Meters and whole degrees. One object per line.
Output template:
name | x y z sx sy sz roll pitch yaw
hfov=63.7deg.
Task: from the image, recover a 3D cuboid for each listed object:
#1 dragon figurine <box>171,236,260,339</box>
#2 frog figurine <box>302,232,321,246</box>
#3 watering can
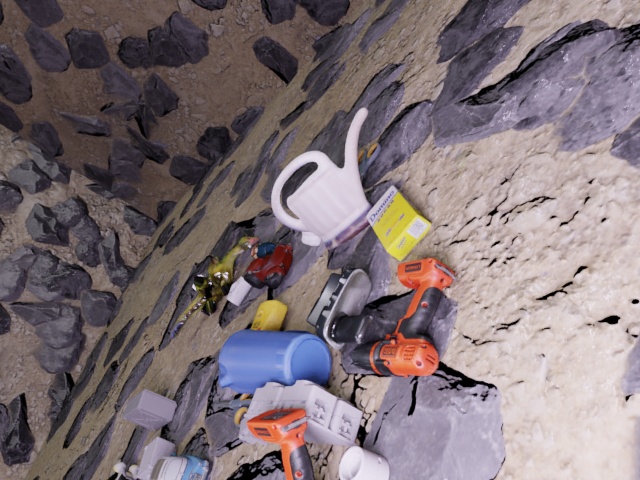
dragon figurine | -0.351 0.139 1.732 0.407 0.122 0.245 -47 6 12
frog figurine | 0.004 -0.067 1.329 0.136 0.123 0.160 -14 81 47
watering can | 0.038 -0.115 1.146 0.342 0.223 0.106 -39 8 33
